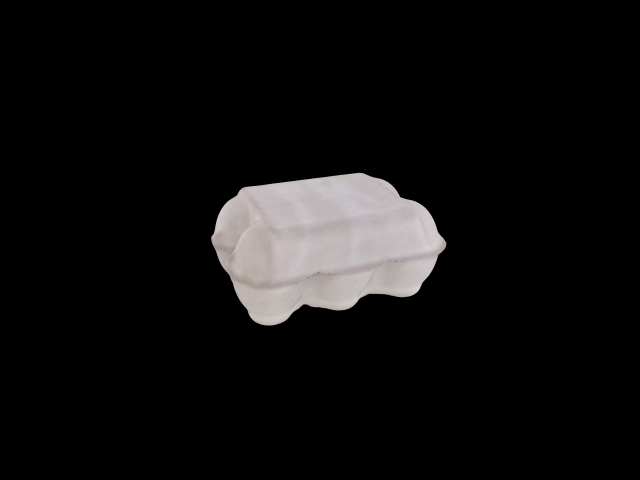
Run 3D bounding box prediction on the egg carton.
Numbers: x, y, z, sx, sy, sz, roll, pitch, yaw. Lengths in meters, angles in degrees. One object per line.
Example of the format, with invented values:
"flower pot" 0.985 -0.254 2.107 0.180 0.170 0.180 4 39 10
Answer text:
"egg carton" 0.004 0.001 0.400 0.150 0.069 0.107 -10 28 -20
